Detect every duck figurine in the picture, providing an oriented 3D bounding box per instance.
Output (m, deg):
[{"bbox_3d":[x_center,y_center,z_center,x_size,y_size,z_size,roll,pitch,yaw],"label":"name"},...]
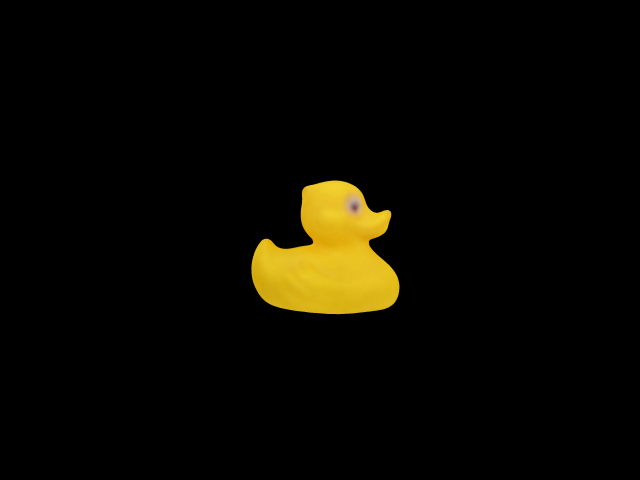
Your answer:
[{"bbox_3d":[0.004,0.001,0.400,0.104,0.086,0.077,1,11,7],"label":"duck figurine"}]
